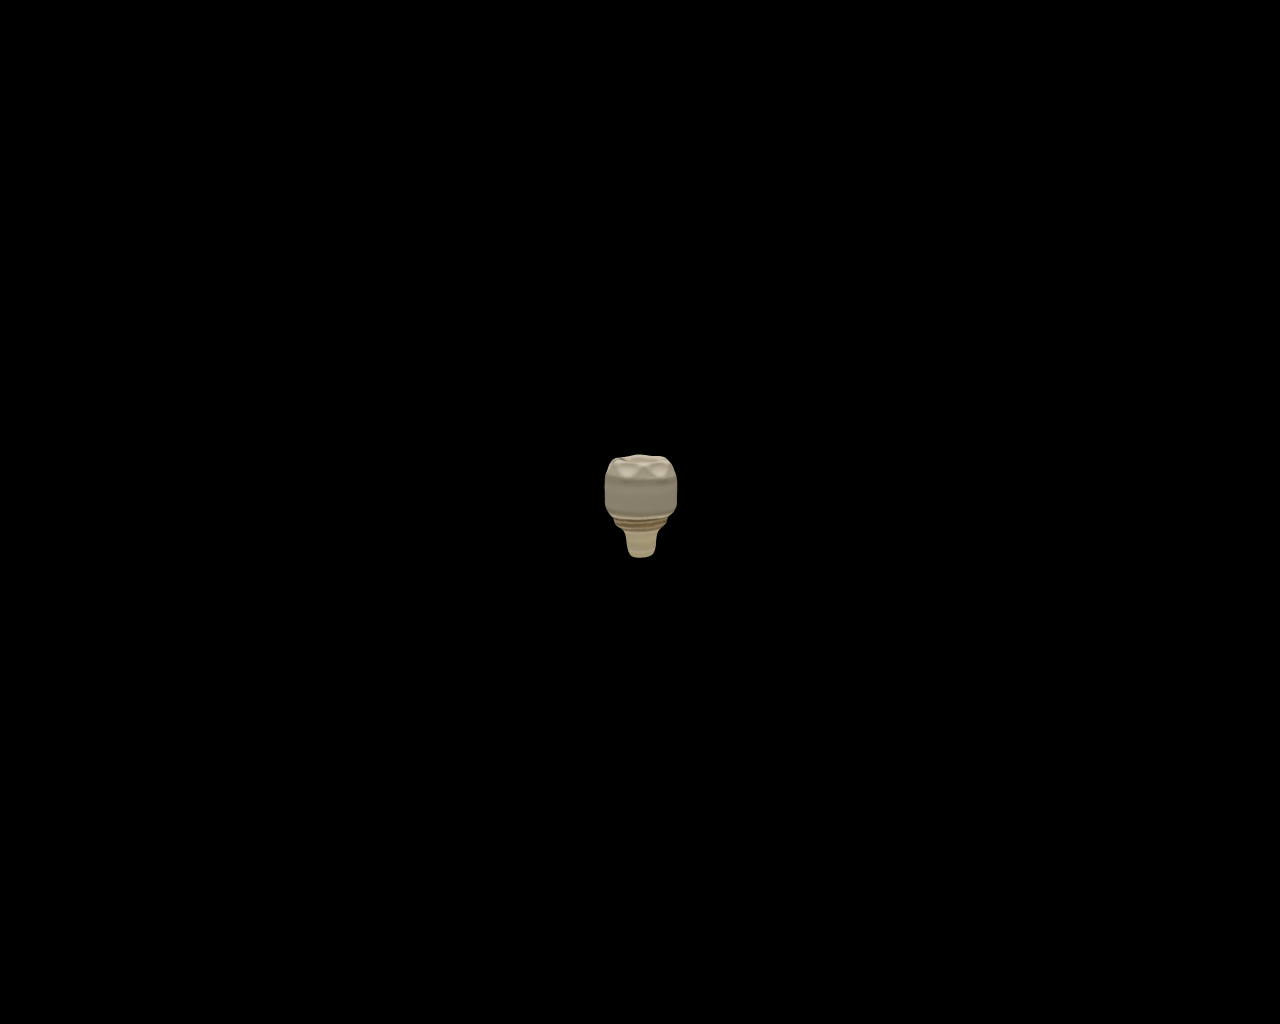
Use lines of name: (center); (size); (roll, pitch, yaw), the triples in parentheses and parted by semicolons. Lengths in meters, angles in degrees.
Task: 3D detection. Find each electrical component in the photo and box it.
electrical component: (0.001, -0.003, 0.650); (0.043, 0.062, 0.043); (0, 12, 0)
